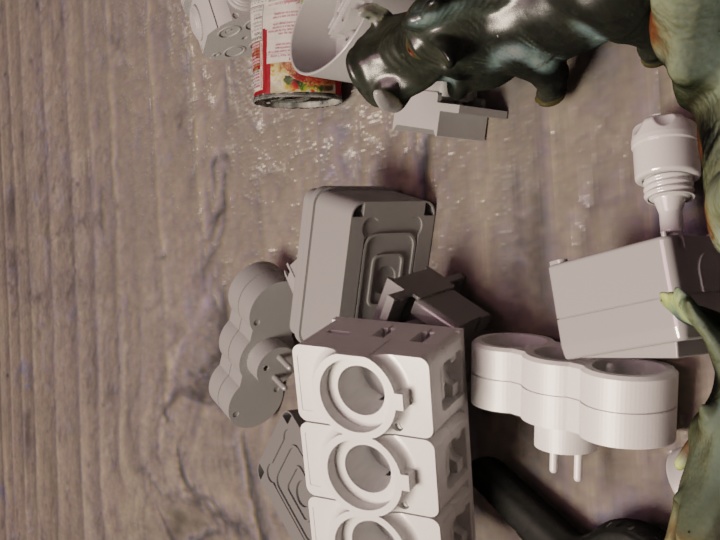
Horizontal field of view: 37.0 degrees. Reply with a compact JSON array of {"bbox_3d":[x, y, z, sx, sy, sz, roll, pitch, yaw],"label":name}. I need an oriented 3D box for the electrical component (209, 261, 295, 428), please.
[{"bbox_3d":[-0.076,0.070,0.877,0.074,0.052,0.138,39,123,45],"label":"electrical component"}]

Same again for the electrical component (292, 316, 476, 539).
[{"bbox_3d":[0.015,0.112,0.656,0.089,0.062,0.150,4,108,28],"label":"electrical component"}]

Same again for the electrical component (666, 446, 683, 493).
[{"bbox_3d":[0.190,0.093,0.532,0.065,0.044,0.044,-48,55,38],"label":"electrical component"}]

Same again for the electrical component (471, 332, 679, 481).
[{"bbox_3d":[0.119,0.083,0.616,0.138,0.052,0.073,10,103,53],"label":"electrical component"}]

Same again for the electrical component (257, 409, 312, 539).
[{"bbox_3d":[-0.020,0.163,0.803,0.113,0.057,0.078,54,132,37],"label":"electrical component"}]

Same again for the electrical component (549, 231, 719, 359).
[{"bbox_3d":[0.147,0.019,0.566,0.096,0.062,0.061,-18,78,52],"label":"electrical component"}]

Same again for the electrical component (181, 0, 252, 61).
[{"bbox_3d":[-0.101,-0.210,0.872,0.080,0.080,0.051,-32,72,49],"label":"electrical component"}]

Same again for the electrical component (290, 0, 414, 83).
[{"bbox_3d":[-0.001,-0.175,0.740,0.099,0.064,0.099,-168,90,-69],"label":"electrical component"}]

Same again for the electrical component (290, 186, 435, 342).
[{"bbox_3d":[0.000,0.000,0.750,0.057,0.078,0.113,22,109,48],"label":"electrical component"}]

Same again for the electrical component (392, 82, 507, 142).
[{"bbox_3d":[0.055,-0.118,0.700,0.081,0.042,0.063,18,102,51],"label":"electrical component"}]

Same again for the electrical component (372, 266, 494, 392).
[{"bbox_3d":[0.036,0.068,0.711,0.063,0.079,0.121,35,120,29],"label":"electrical component"}]

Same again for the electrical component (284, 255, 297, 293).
[{"bbox_3d":[-0.035,0.013,0.830,0.040,0.040,0.046,-62,41,35],"label":"electrical component"}]

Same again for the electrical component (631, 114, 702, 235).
[{"bbox_3d":[0.161,-0.048,0.561,0.035,0.035,0.061,-20,66,52],"label":"electrical component"}]
